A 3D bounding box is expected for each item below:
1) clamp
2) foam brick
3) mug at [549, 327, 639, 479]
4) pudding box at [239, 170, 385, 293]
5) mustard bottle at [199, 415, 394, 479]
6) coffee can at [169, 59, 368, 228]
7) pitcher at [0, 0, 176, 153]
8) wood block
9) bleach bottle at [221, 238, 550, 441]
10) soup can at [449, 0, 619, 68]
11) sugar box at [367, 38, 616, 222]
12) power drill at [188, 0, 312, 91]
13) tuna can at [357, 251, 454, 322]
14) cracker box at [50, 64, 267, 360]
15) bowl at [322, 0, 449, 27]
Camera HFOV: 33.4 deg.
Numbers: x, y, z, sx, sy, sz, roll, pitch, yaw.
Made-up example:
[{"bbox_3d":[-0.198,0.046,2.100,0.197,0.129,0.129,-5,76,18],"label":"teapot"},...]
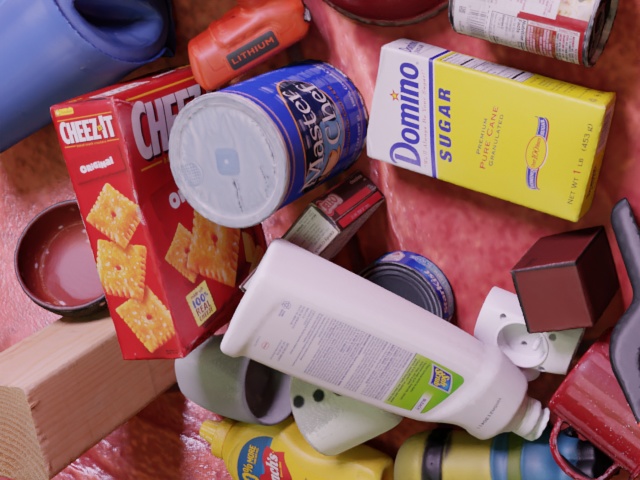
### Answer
[{"bbox_3d":[0.258,0.053,0.743,0.120,0.039,0.171,1,74,29],"label":"clamp"},{"bbox_3d":[0.183,0.029,0.793,0.053,0.078,0.051,-11,104,34],"label":"foam brick"},{"bbox_3d":[0.219,0.128,0.797,0.081,0.093,0.117,38,90,17],"label":"mug"},{"bbox_3d":[-0.006,0.001,0.881,0.039,0.089,0.114,44,124,7],"label":"pudding box"},{"bbox_3d":[-0.028,0.210,0.992,0.192,0.058,0.096,19,123,22],"label":"mustard bottle"},{"bbox_3d":[-0.037,-0.079,0.836,0.103,0.140,0.103,11,114,26],"label":"coffee can"},{"bbox_3d":[-0.259,-0.170,0.930,0.243,0.144,0.149,-26,96,37],"label":"pitcher"},{"bbox_3d":[-0.223,0.129,0.982,0.090,0.205,0.091,0,109,29],"label":"wood block"},{"bbox_3d":[0.056,0.094,0.827,0.251,0.068,0.103,26,128,-4],"label":"bleach bottle"},{"bbox_3d":[0.149,-0.165,0.743,0.102,0.068,0.068,19,117,22],"label":"soup can"},{"bbox_3d":[0.124,-0.085,0.801,0.176,0.048,0.093,18,117,21],"label":"sugar box"},{"bbox_3d":[-0.103,-0.204,0.798,0.184,0.057,0.187,-28,132,5],"label":"power drill"},{"bbox_3d":[0.068,0.053,0.893,0.086,0.033,0.086,11,113,26],"label":"tuna can"},{"bbox_3d":[-0.121,-0.029,0.889,0.072,0.164,0.214,-4,107,28],"label":"cracker box"},{"bbox_3d":[0.039,-0.227,0.774,0.162,0.055,0.162,10,119,18],"label":"bowl"}]
